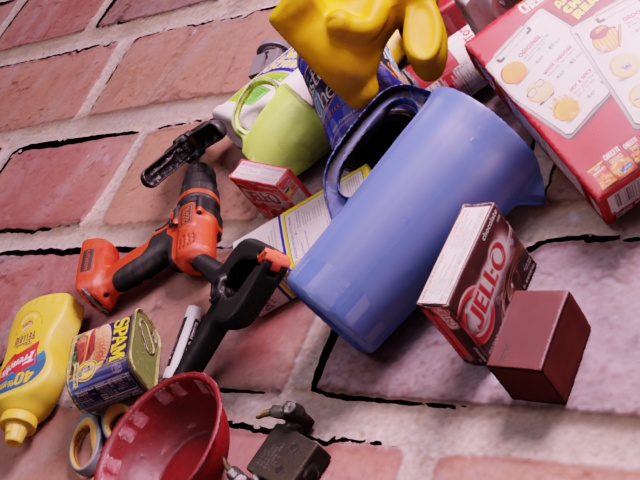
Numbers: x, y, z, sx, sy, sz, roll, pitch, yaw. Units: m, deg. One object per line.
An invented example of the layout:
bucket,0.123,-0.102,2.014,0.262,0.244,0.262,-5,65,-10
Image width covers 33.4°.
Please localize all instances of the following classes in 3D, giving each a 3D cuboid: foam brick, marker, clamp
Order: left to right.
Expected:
marker,-0.152,0.124,1.147,0.020,0.020,0.121,-11,46,33
clamp,-0.171,-0.110,1.329,0.120,0.039,0.171,-31,8,-3
clamp,-0.093,0.048,1.085,0.210,0.036,0.164,-43,35,44
foam brick,0.180,0.087,0.875,0.053,0.051,0.078,0,53,42

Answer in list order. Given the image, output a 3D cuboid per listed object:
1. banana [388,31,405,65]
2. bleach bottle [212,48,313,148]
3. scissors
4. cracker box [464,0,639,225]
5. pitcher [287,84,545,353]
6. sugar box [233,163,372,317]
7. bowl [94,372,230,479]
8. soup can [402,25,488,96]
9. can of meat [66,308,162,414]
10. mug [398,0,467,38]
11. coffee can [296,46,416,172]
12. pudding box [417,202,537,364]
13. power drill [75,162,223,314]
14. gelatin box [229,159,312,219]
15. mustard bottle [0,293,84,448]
banana,0.094,-0.250,1.299,0.070,0.037,0.197,-35,24,56
bleach bottle,-0.016,-0.216,1.336,0.250,0.068,0.103,-46,31,-12
scissors,-0.239,0.170,1.181,0.096,0.016,0.202,-26,40,16
cracker box,0.260,-0.143,0.964,0.164,0.072,0.214,-36,59,5
pitcher,0.076,-0.022,1.004,0.243,0.145,0.149,-48,32,-5
sugar box,-0.007,0.001,1.126,0.176,0.048,0.093,-31,39,17
bowl,-0.139,0.207,1.017,0.162,0.055,0.162,-30,35,23
soup can,0.150,-0.186,1.157,0.102,0.068,0.068,-35,38,6
can of meat,-0.223,0.132,1.155,0.084,0.057,0.102,-22,33,11
mug,0.140,-0.251,1.219,0.117,0.081,0.093,-3,51,39
coffee can,0.043,-0.158,1.160,0.103,0.102,0.140,-29,58,15
pudding box,0.138,0.038,0.927,0.039,0.090,0.113,-1,52,41
power drill,-0.202,-0.003,1.287,0.188,0.057,0.184,-28,36,18
gelatin box,-0.050,-0.052,1.191,0.089,0.073,0.030,14,62,47
mustard bottle,-0.334,0.155,1.242,0.096,0.058,0.191,-22,42,24
